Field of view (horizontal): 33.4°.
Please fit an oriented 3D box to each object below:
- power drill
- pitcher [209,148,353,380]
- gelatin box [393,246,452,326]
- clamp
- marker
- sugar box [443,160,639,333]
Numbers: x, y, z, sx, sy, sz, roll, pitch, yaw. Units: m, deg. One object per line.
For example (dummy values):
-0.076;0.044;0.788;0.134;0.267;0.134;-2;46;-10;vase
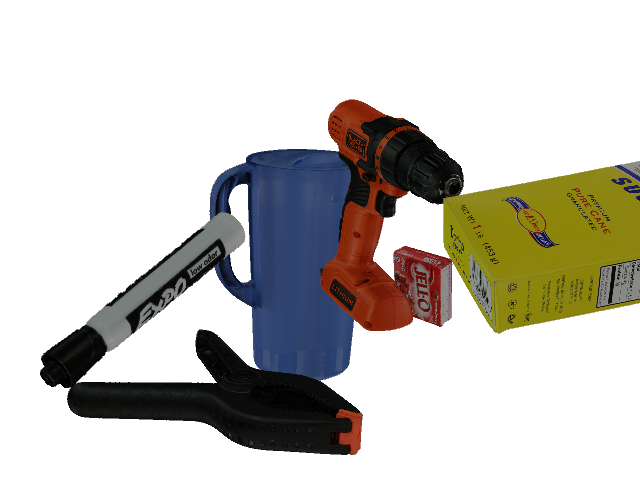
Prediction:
0.059;-0.017;0.957;0.057;0.188;0.185;-5;26;-26;power drill
-0.027;0.024;1.157;0.149;0.243;0.144;8;15;22;pitcher
0.130;0.058;1.366;0.073;0.089;0.030;18;34;36;gelatin box
-0.058;0.114;0.802;0.210;0.036;0.164;9;18;23;clamp
-0.079;0.026;0.484;0.020;0.020;0.120;0;32;45;marker
0.171;-0.003;0.641;0.176;0.048;0.093;-13;37;-6;sugar box
